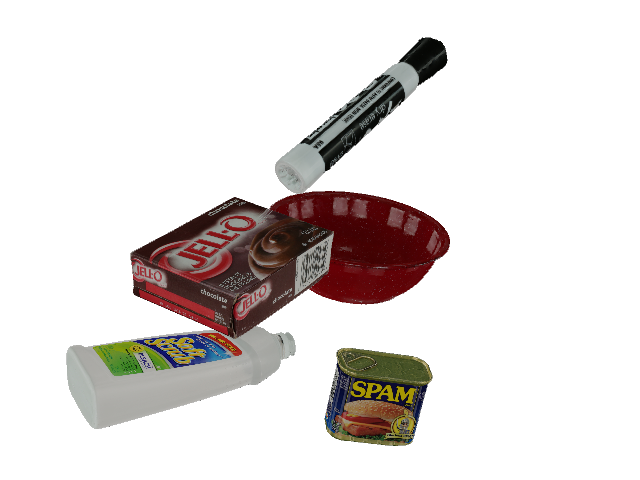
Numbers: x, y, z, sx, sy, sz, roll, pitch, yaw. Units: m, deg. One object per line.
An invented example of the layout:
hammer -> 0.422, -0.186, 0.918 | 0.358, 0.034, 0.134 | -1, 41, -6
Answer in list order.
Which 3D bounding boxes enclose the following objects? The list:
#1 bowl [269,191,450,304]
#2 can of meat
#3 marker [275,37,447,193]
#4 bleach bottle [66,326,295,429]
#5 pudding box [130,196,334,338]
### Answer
bowl -> 0.030, 0.011, 0.934 | 0.162, 0.055, 0.162 | 6, 23, -3
can of meat -> 0.059, 0.168, 1.139 | 0.102, 0.084, 0.057 | 9, 21, -9
marker -> 0.023, -0.064, 0.521 | 0.020, 0.020, 0.121 | 0, 36, 51
bleach bottle -> -0.149, 0.138, 1.198 | 0.250, 0.068, 0.103 | -11, 31, -27
pudding box -> -0.058, 0.015, 0.724 | 0.090, 0.039, 0.113 | 21, 31, 29
